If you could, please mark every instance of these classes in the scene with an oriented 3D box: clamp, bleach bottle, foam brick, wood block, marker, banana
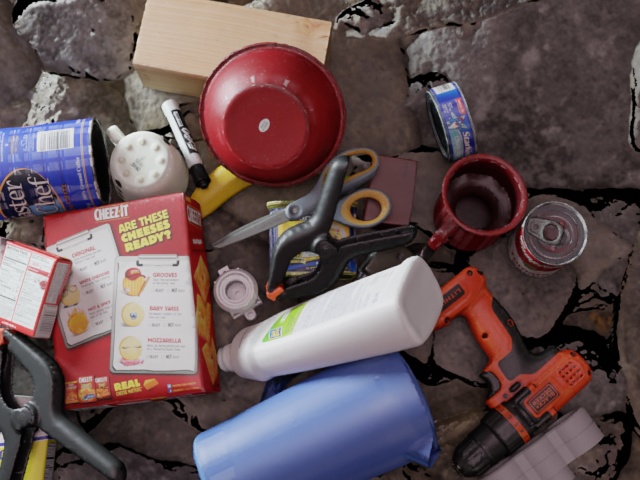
[{"bbox_3d":[0.016,0.007,1.126,0.120,0.039,0.172,38,106,-8],"label":"clamp"},{"bbox_3d":[-0.001,0.094,1.119,0.251,0.102,0.068,-19,111,31],"label":"bleach bottle"},{"bbox_3d":[0.078,-0.050,1.193,0.053,0.051,0.078,9,80,1],"label":"foam brick"},{"bbox_3d":[-0.289,0.186,1.107,0.165,0.036,0.210,-19,75,15],"label":"clamp"},{"bbox_3d":[-0.095,-0.208,1.203,0.206,0.090,0.091,10,80,2],"label":"wood block"},{"bbox_3d":[-0.151,-0.108,1.205,0.020,0.020,0.121,-24,64,-4],"label":"marker"},{"bbox_3d":[-0.063,-0.073,1.206,0.197,0.037,0.069,-13,80,-2],"label":"banana"}]

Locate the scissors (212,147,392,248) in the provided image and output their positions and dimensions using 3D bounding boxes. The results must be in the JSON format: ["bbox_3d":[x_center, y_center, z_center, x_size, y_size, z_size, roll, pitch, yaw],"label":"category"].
[{"bbox_3d":[-0.009,-0.020,1.148,0.201,0.016,0.096,-38,85,-4],"label":"scissors"}]

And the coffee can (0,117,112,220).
[{"bbox_3d":[-0.309,-0.077,1.177,0.140,0.103,0.103,-7,80,-1],"label":"coffee can"}]

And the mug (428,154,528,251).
[{"bbox_3d":[0.163,-0.029,1.165,0.093,0.081,0.117,44,73,8],"label":"mug"}]

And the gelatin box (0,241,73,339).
[{"bbox_3d":[-0.309,0.053,1.134,0.073,0.030,0.089,16,89,28],"label":"gelatin box"}]

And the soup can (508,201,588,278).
[{"bbox_3d":[0.244,0.001,1.156,0.068,0.102,0.068,0,80,0],"label":"soup can"}]

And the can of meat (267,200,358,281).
[{"bbox_3d":[-0.008,0.001,1.183,0.102,0.057,0.084,-1,82,0],"label":"can of meat"}]

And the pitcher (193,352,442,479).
[{"bbox_3d":[-0.007,0.199,1.122,0.243,0.149,0.145,-24,96,0],"label":"pitcher"}]

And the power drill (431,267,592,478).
[{"bbox_3d":[0.173,0.138,1.158,0.184,0.057,0.188,-39,85,-9],"label":"power drill"}]

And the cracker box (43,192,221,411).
[{"bbox_3d":[-0.203,0.070,1.157,0.164,0.072,0.214,-9,80,10],"label":"cracker box"}]

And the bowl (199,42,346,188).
[{"bbox_3d":[-0.054,-0.126,1.135,0.162,0.055,0.162,2,109,5],"label":"bowl"}]

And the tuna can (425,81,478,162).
[{"bbox_3d":[0.146,-0.132,1.189,0.033,0.086,0.086,-18,80,-1],"label":"tuna can"}]

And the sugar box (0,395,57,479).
[{"bbox_3d":[-0.336,0.256,1.148,0.093,0.048,0.176,2,82,3],"label":"sugar box"}]

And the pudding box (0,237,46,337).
[{"bbox_3d":[-0.358,0.054,1.186,0.090,0.039,0.113,15,81,3],"label":"pudding box"}]
